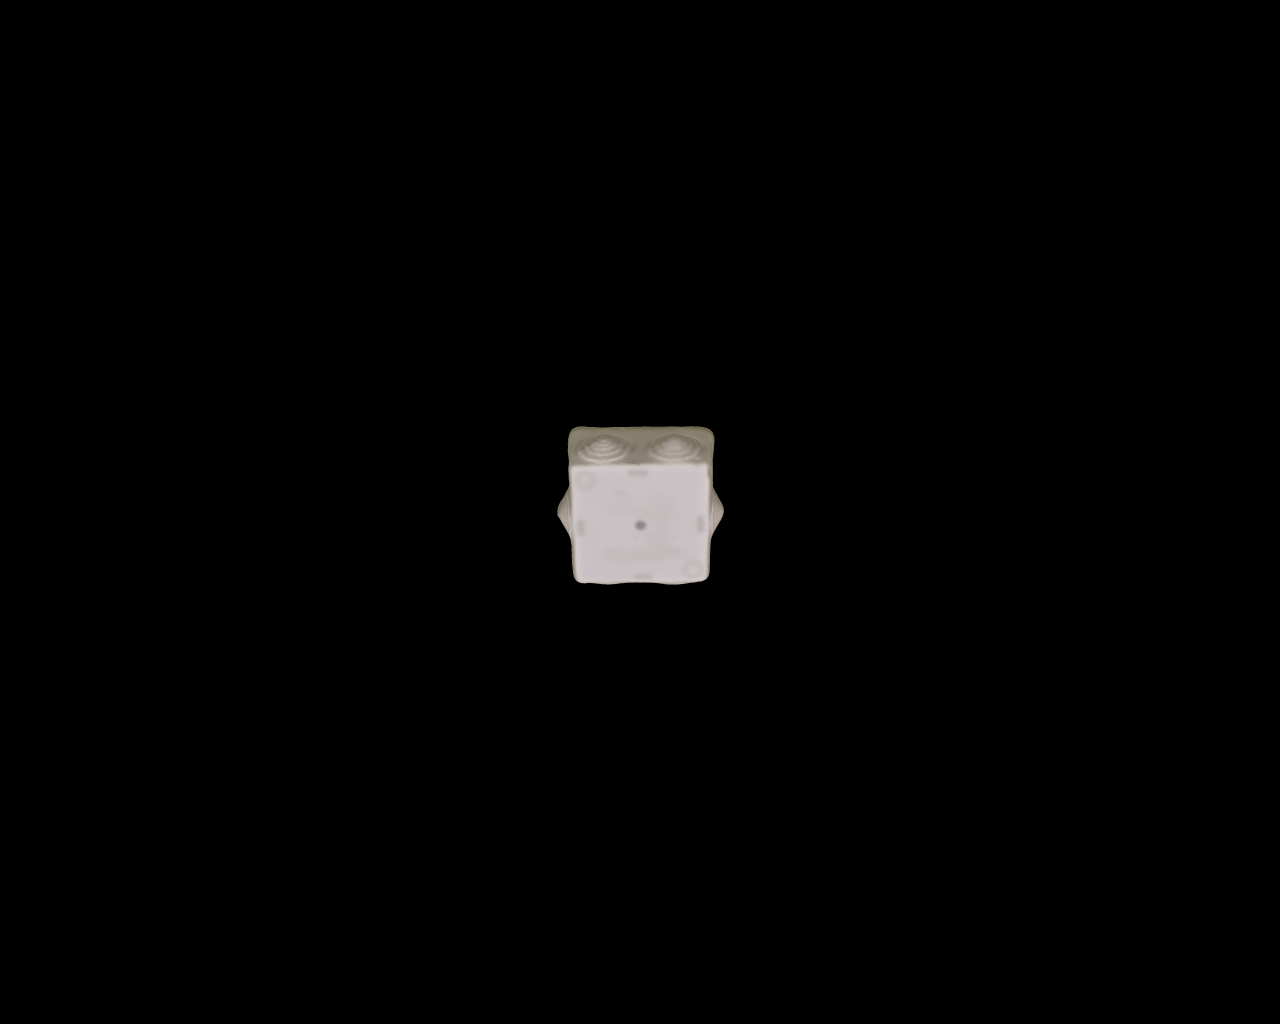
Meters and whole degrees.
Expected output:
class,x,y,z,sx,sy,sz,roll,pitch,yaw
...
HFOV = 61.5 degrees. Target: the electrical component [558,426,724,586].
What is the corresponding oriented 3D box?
class,x,y,z,sx,sy,sz,roll,pitch,yaw
electrical component,0.001,-0.003,0.650,0.100,0.099,0.048,0,28,0
